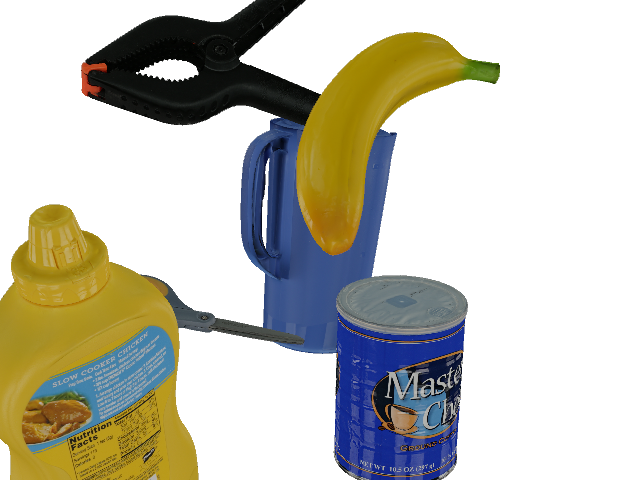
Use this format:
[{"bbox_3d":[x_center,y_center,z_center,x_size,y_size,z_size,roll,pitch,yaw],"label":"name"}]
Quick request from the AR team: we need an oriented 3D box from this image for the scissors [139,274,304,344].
[{"bbox_3d":[-0.118,0.066,1.021,0.201,0.016,0.096,2,33,-6],"label":"scissors"}]

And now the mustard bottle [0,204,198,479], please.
[{"bbox_3d":[-0.109,0.067,0.496,0.096,0.192,0.058,-27,43,-31],"label":"mustard bottle"}]

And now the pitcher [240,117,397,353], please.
[{"bbox_3d":[-0.006,-0.008,1.131,0.149,0.243,0.145,7,12,3],"label":"pitcher"}]

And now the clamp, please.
[{"bbox_3d":[-0.067,-0.123,0.787,0.209,0.165,0.036,-15,-29,-19],"label":"clamp"}]

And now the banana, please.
[{"bbox_3d":[0.031,-0.067,0.576,0.070,0.037,0.197,24,47,20],"label":"banana"}]

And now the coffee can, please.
[{"bbox_3d":[0.063,0.111,0.857,0.103,0.140,0.103,1,20,0],"label":"coffee can"}]
